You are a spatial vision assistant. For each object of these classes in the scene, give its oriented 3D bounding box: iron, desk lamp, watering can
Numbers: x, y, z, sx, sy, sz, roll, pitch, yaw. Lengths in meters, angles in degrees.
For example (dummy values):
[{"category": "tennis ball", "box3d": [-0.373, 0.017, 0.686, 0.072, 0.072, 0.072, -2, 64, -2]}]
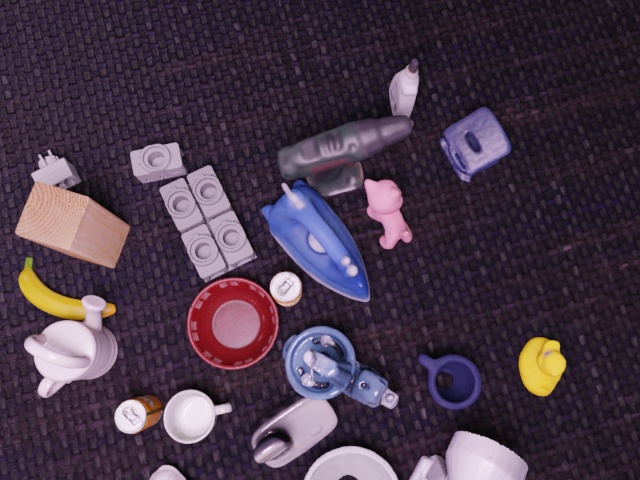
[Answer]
[{"category": "iron", "box3d": [0.009, 0.004, 1.016, 0.119, 0.141, 0.258, -40, 83, -8]}, {"category": "desk lamp", "box3d": [0.219, 0.406, 0.910, 0.118, 0.213, 0.203, 31, 80, 4]}, {"category": "watering can", "box3d": [-0.411, 0.175, 0.942, 0.101, 0.194, 0.173, 6, 79, 0]}]

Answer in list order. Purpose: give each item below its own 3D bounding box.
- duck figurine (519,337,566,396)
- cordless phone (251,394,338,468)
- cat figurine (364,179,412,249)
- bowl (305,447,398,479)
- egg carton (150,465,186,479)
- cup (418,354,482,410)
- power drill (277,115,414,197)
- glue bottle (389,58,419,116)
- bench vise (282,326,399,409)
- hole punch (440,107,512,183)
[{"category": "duck figurine", "box3d": [0.403, 0.225, 1.016, 0.077, 0.086, 0.104, 10, 79, 0]}, {"category": "cordless phone", "box3d": [-0.043, 0.314, 0.933, 0.147, 0.185, 0.094, -36, 82, -8]}, {"category": "cat figurine", "box3d": [0.127, -0.055, 1.043, 0.067, 0.118, 0.128, -25, 81, -6]}, {"category": "bowl", "box3d": [0.051, 0.432, 0.970, 0.167, 0.075, 0.167, 0, 79, -2]}, {"category": "egg carton", "box3d": [-0.239, 0.459, 0.957, 0.150, 0.069, 0.107, 41, 81, 6]}, {"category": "cup", "box3d": [0.214, 0.239, 1.002, 0.117, 0.095, 0.092, 35, 80, 5]}, {"category": "power drill", "box3d": [0.039, -0.147, 1.012, 0.229, 0.208, 0.075, -16, 80, -5]}, {"category": "glue bottle", "box3d": [0.160, -0.287, 1.060, 0.037, 0.173, 0.078, -6, 79, -3]}, {"category": "bench vise", "box3d": [0.037, 0.207, 0.938, 0.207, 0.220, 0.121, 9, 79, 0]}, {"category": "hole punch", "box3d": [0.293, -0.180, 1.087, 0.101, 0.091, 0.108, -27, 81, -7]}]
